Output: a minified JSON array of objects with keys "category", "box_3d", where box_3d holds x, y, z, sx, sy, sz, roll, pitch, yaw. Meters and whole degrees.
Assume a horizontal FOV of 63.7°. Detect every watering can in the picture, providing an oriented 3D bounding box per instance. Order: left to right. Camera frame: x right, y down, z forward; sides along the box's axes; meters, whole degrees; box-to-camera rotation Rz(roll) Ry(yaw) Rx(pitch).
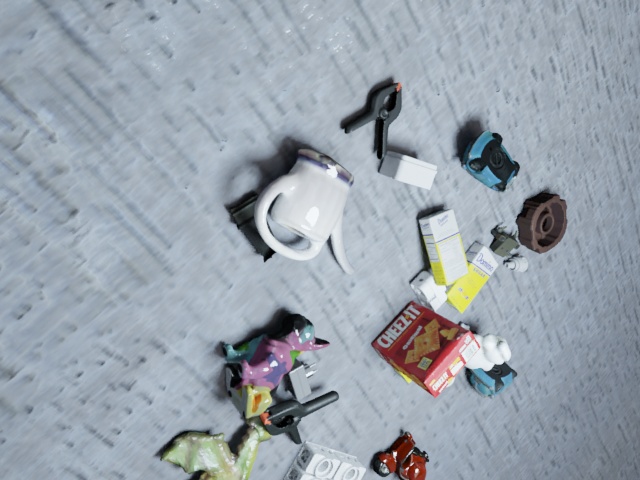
[{"category":"watering can","box_3d":[0.003,-0.055,1.091,0.344,0.105,0.225,27,86,-48]}]

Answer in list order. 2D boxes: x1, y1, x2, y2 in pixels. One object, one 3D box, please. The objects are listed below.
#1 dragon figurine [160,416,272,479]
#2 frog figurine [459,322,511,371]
[{"category":"dragon figurine","box_3d":[-0.257,0.523,1.106,0.414,0.122,0.241,-28,99,-23]},{"category":"frog figurine","box_3d":[0.447,0.307,1.411,0.124,0.161,0.135,-37,120,-14]}]
